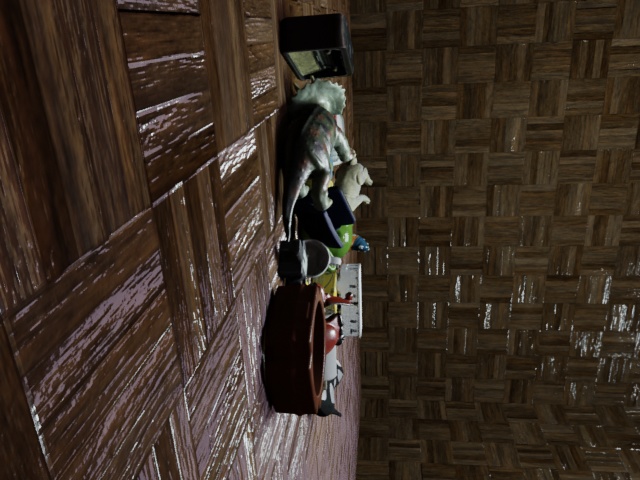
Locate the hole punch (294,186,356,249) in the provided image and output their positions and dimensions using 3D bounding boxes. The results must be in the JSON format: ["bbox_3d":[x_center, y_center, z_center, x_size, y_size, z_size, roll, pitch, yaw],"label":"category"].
[{"bbox_3d":[0.001,-0.044,1.153,0.142,0.116,0.092,58,39,-37],"label":"hole punch"}]

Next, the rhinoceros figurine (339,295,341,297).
[{"bbox_3d":[0.047,0.147,1.648,0.190,0.073,0.112,-26,130,-76],"label":"rhinoceros figurine"}]

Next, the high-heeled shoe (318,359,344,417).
[{"bbox_3d":[0.000,0.379,1.473,0.145,0.086,0.249,44,18,-37],"label":"high-heeled shoe"}]

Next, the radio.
[{"bbox_3d":[0.001,-0.404,1.145,0.229,0.131,0.073,-28,116,-82],"label":"radio"}]

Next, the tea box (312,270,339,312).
[{"bbox_3d":[0.016,0.169,1.483,0.098,0.068,0.169,-82,170,-47],"label":"tea box"}]

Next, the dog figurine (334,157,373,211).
[{"bbox_3d":[0.059,-0.135,1.572,0.190,0.121,0.172,-42,127,-46],"label":"dog figurine"}]

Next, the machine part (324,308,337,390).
[{"bbox_3d":[0.003,0.259,1.340,0.079,0.079,0.243,-47,135,-79],"label":"machine part"}]

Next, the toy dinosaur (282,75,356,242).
[{"bbox_3d":[-0.021,-0.191,1.078,0.405,0.131,0.191,-74,150,-50],"label":"toy dinosaur"}]

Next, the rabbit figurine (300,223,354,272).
[{"bbox_3d":[-0.003,-0.004,1.310,0.170,0.121,0.159,22,73,-63],"label":"rabbit figurine"}]

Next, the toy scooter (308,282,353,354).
[{"bbox_3d":[0.020,0.182,1.257,0.075,0.135,0.183,17,-66,61],"label":"toy scooter"}]

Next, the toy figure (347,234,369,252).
[{"bbox_3d":[0.062,0.007,1.509,0.064,0.155,0.057,-68,159,-69],"label":"toy figure"}]

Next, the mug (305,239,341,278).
[{"bbox_3d":[-0.011,0.042,1.169,0.107,0.110,0.080,129,-41,-82],"label":"mug"}]

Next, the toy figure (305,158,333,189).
[{"bbox_3d":[-0.012,-0.147,1.250,0.089,0.082,0.180,63,30,-50],"label":"toy figure"}]

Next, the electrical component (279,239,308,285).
[{"bbox_3d":[-0.053,0.038,1.039,0.119,0.048,0.075,71,19,-67],"label":"electrical component"}]

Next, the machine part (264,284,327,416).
[{"bbox_3d":[-0.042,0.196,0.978,0.201,0.087,0.201,-82,167,-50],"label":"machine part"}]

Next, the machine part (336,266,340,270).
[{"bbox_3d":[0.010,0.049,1.468,0.039,0.084,0.138,-58,159,2],"label":"machine part"}]

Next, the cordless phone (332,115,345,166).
[{"bbox_3d":[0.009,-0.266,1.416,0.184,0.089,0.146,-43,133,-74],"label":"cordless phone"}]
